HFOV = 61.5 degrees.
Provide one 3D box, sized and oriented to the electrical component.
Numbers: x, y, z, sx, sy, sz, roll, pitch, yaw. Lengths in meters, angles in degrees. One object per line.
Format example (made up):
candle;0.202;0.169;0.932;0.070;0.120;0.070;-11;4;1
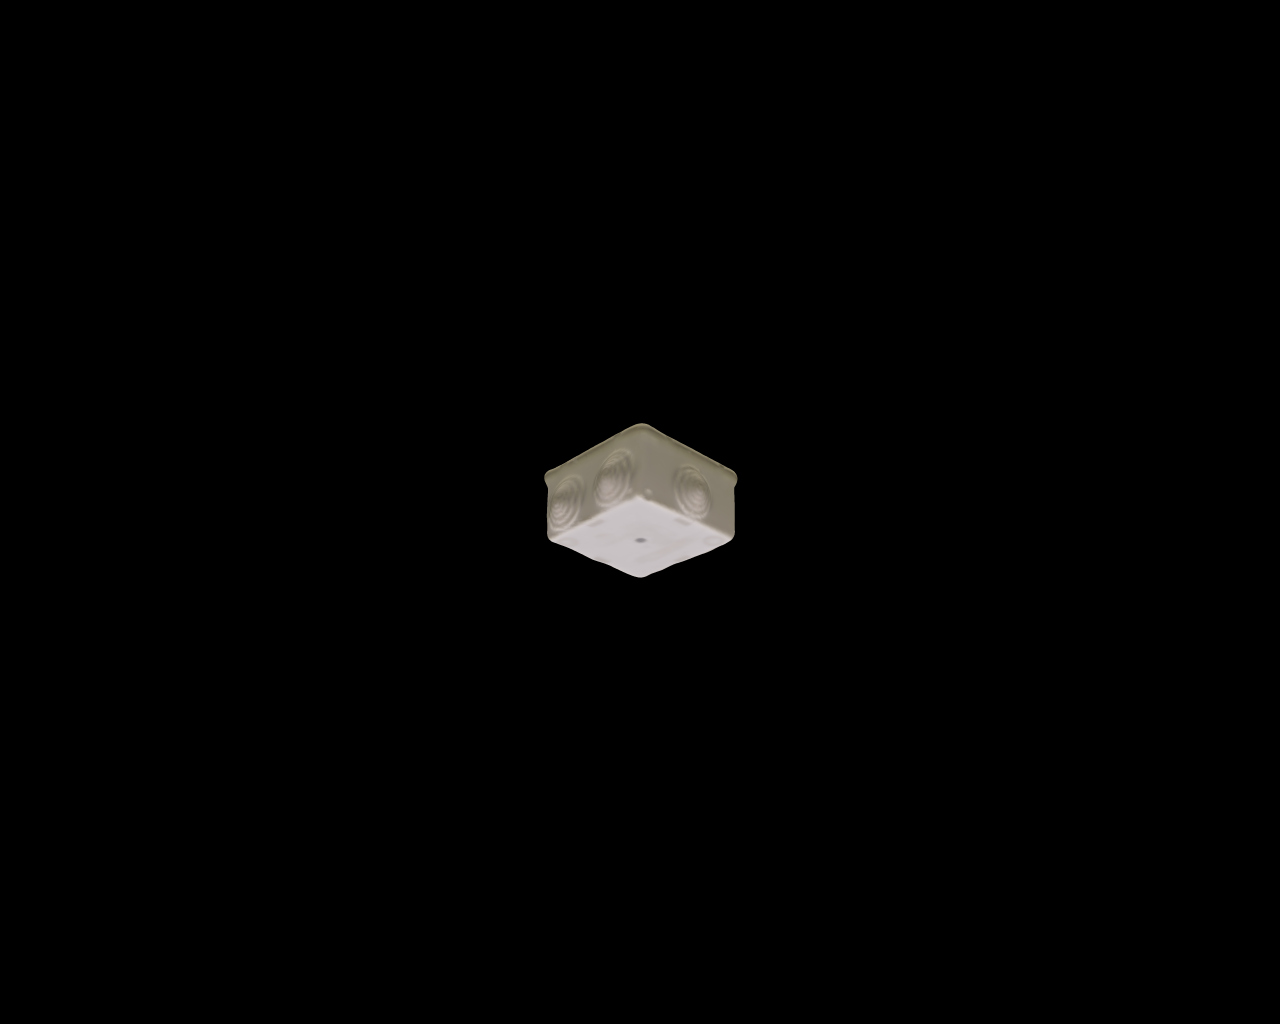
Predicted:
electrical component;0.001;-0.003;0.650;0.099;0.048;0.099;-25;-37;38
